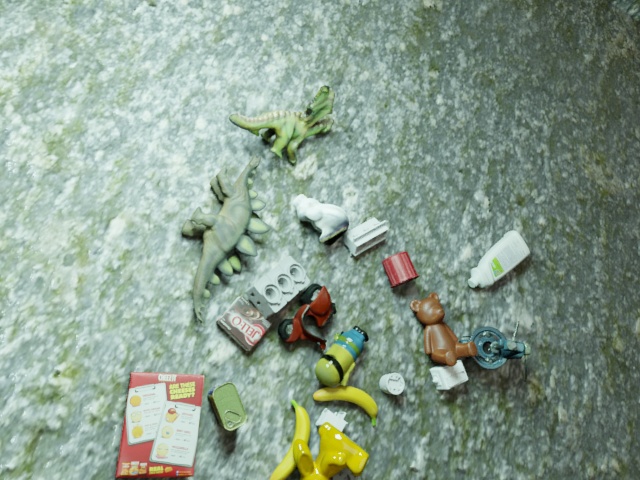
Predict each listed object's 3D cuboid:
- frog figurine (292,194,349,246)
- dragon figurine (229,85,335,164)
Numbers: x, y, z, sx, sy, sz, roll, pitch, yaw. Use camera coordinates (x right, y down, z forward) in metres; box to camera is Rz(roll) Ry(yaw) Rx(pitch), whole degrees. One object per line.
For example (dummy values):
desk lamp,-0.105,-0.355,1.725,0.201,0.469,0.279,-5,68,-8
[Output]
frog figurine,0.004,-0.073,1.450,0.161,0.121,0.138,58,29,12
dragon figurine,-0.067,-0.341,1.411,0.241,0.409,0.123,-42,75,11
